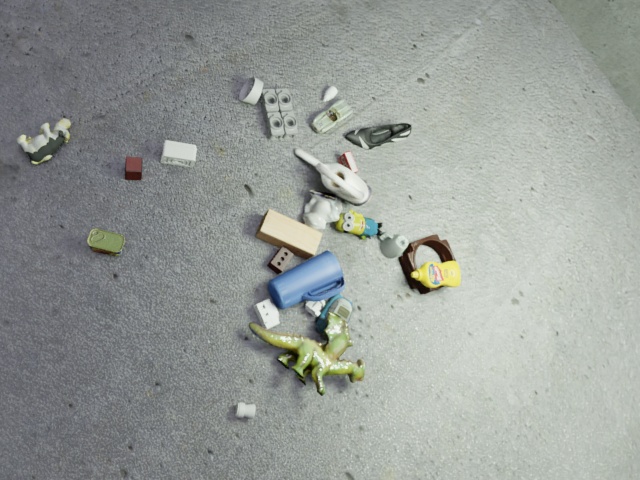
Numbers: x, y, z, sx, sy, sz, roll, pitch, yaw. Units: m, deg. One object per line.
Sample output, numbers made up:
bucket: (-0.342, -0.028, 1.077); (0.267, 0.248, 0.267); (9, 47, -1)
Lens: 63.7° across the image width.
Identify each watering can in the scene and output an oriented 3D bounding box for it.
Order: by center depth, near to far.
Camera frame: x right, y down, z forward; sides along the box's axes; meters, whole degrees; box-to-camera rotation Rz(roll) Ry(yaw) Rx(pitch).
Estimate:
watering can: (0.058, -0.232, 1.896); (0.222, 0.103, 0.353); (27, 12, -47)

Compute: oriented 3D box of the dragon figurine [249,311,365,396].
dragon figurine: (-0.012, 0.341, 1.688); (0.245, 0.409, 0.121); (-46, 6, -16)

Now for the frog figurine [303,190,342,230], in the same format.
frog figurine: (0.006, -0.094, 1.872); (0.138, 0.158, 0.124); (16, 13, 12)
